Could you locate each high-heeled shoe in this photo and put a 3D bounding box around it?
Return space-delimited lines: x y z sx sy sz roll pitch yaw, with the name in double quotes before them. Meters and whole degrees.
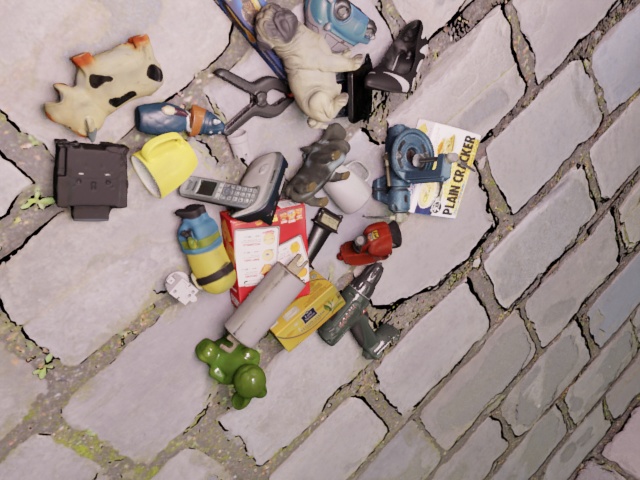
"high-heeled shoe" 0.156 -0.371 1.075 0.249 0.086 0.145 -30 129 -58

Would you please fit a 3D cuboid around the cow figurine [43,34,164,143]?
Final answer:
"cow figurine" -0.344 -0.240 0.862 0.195 0.086 0.127 -30 116 -20

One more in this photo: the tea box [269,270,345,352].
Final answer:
"tea box" -0.040 0.156 1.201 0.169 0.098 0.068 -38 124 -12

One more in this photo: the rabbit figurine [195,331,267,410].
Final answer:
"rabbit figurine" -0.171 0.280 1.122 0.121 0.170 0.158 -23 119 -23

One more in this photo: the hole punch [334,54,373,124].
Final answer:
"hole punch" 0.052 -0.300 1.095 0.116 0.092 0.142 -36 128 -53

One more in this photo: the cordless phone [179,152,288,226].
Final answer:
"cordless phone" -0.163 -0.110 1.024 0.088 0.184 0.146 98 5 -59

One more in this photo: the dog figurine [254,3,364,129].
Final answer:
"dog figurine" -0.044 -0.302 0.951 0.190 0.121 0.172 17 99 -21

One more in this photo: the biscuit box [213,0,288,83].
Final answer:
"biscuit box" -0.100 -0.376 0.970 0.059 0.063 0.202 -49 126 -4

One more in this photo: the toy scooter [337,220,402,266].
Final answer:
"toy scooter" 0.107 0.014 1.223 0.135 0.183 0.075 -10 73 -6

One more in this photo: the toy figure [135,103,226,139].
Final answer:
"toy figure" -0.243 -0.211 0.946 0.154 0.064 0.057 -4 97 -30

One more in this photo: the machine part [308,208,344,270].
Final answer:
"machine part" -0.002 -0.004 1.199 0.084 0.039 0.138 23 94 -45

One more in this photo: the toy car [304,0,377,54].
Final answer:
"toy car" 0.026 -0.412 1.023 0.161 0.109 0.103 17 123 -47

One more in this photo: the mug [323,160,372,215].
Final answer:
"mug" 0.057 -0.127 1.161 0.107 0.081 0.109 39 89 -27

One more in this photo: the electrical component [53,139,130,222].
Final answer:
"electrical component" -0.385 -0.099 0.905 0.115 0.058 0.134 -2 110 -30

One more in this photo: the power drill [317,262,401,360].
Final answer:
"power drill" 0.117 0.190 1.325 0.232 0.086 0.207 -46 130 -7

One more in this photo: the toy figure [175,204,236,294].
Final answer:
"toy figure" -0.220 0.021 1.032 0.082 0.089 0.180 -25 116 -32

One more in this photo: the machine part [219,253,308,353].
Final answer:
"machine part" -0.109 0.129 1.073 0.243 0.079 0.079 -51 127 -3

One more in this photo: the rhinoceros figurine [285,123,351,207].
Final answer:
"rhinoceros figurine" 0.002 -0.153 1.094 0.190 0.112 0.073 -58 136 -15

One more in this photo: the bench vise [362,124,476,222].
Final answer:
"bench vise" 0.203 -0.144 1.159 0.129 0.241 0.223 11 87 -31
